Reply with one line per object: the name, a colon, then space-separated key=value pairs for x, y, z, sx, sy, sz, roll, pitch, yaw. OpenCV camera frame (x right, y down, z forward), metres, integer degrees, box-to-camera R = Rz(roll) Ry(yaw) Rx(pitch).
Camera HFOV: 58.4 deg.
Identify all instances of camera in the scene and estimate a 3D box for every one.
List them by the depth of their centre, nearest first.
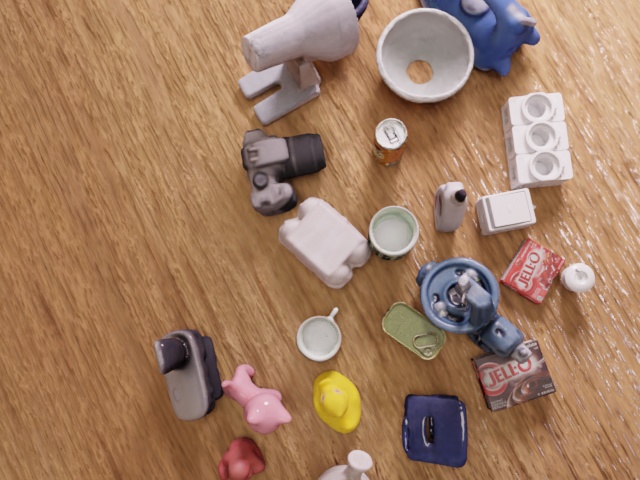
camera: x=-0.058 y=-0.126 z=0.974 sx=0.137 sy=0.101 sz=0.143 roll=-11 pitch=83 yaw=1

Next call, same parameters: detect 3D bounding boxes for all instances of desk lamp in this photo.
desk lamp: x=-0.042 y=-0.303 z=0.938 sx=0.203 sy=0.213 sz=0.118 roll=-32 pitch=83 yaw=-1

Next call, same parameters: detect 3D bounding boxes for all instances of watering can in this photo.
watering can: x=0.035 y=0.407 z=0.861 sx=0.101 sy=0.194 sz=0.173 roll=-5 pitch=83 yaw=2

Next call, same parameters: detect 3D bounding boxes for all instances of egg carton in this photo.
egg carton: x=0.009 y=0.003 z=0.972 sx=0.150 sy=0.069 sz=0.107 roll=41 pitch=87 yaw=6

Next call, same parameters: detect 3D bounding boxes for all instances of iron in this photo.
iron: x=0.259 y=-0.409 z=0.974 sx=0.258 sy=0.141 sz=0.119 roll=43 pitch=87 yaw=6

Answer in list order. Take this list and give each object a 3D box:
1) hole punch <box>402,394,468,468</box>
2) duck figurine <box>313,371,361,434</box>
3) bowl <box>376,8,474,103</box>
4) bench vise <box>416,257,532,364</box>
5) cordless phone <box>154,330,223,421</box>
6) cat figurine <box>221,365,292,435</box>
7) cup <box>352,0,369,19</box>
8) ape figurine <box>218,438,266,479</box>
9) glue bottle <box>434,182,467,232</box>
hole punch: x=0.183 y=0.306 z=0.919 sx=0.101 sy=0.091 sz=0.109 roll=1 pitch=83 yaw=3
duck figurine: x=0.027 y=0.268 z=0.932 sx=0.077 sy=0.086 sz=0.104 roll=-26 pitch=83 yaw=-1
bowl: x=0.179 y=-0.310 z=1.000 sx=0.167 sy=0.075 sz=0.167 roll=0 pitch=83 yaw=2
bench vise: x=0.250 y=0.100 z=0.876 sx=0.207 sy=0.220 sz=0.121 roll=26 pitch=85 yaw=5
cordless phone: x=-0.222 y=0.216 z=0.898 sx=0.094 sy=0.185 sz=0.147 roll=-18 pitch=83 yaw=0
cat figurine: x=-0.106 y=0.264 z=0.922 sx=0.127 sy=0.118 sz=0.067 roll=37 pitch=86 yaw=6
cup: x=0.037 y=-0.394 z=1.005 sx=0.091 sy=0.095 sz=0.118 roll=12 pitch=84 yaw=4
ape figurine: x=-0.128 y=0.364 z=0.924 sx=0.077 sy=0.092 sz=0.076 roll=8 pitch=84 yaw=4
glue bottle: x=0.213 y=-0.060 z=0.919 sx=0.037 sy=0.173 sz=0.078 roll=-4 pitch=83 yaw=2
